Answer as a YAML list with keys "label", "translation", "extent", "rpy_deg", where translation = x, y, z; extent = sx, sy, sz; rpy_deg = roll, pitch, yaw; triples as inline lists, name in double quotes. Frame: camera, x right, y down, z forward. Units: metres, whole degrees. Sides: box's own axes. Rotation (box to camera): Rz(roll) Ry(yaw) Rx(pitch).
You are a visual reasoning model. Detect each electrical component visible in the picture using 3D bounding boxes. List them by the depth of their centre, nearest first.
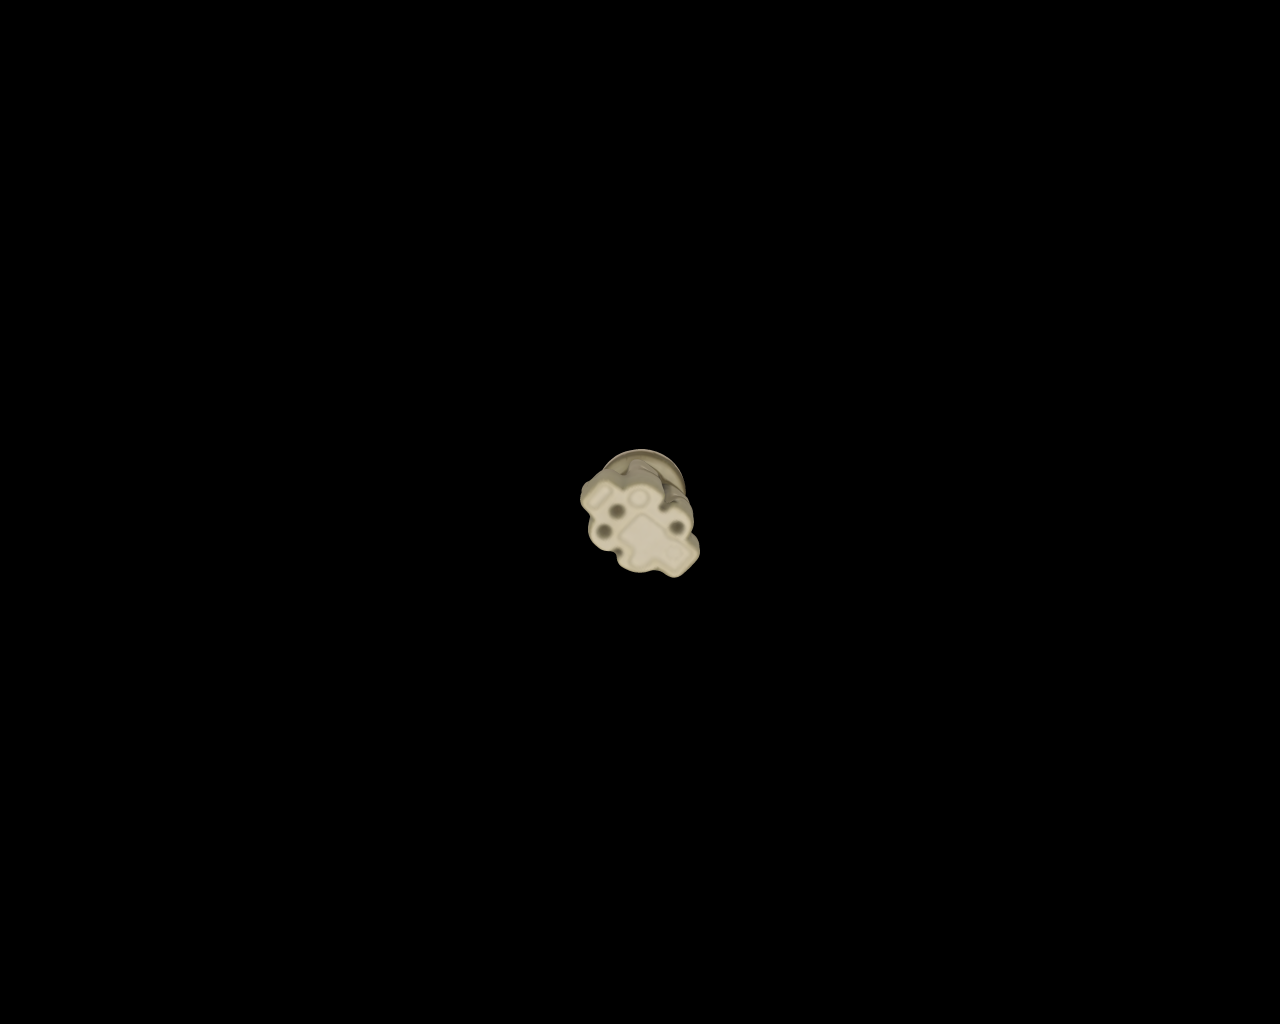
- label: "electrical component"
  translation: [0.001, -0.003, 0.650]
  extent: [0.078, 0.058, 0.057]
  rpy_deg: [38, 22, -18]
